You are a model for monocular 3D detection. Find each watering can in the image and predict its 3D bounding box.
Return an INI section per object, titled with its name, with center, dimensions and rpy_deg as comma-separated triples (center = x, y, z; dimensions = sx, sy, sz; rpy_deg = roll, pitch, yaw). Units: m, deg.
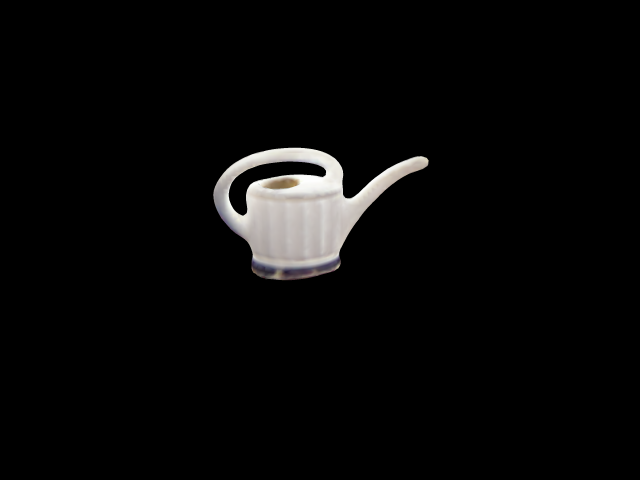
[watering can]
center = 0.003, -0.043, 0.850
dimensions = 0.348, 0.220, 0.106
rpy_deg = -2, 24, -3
